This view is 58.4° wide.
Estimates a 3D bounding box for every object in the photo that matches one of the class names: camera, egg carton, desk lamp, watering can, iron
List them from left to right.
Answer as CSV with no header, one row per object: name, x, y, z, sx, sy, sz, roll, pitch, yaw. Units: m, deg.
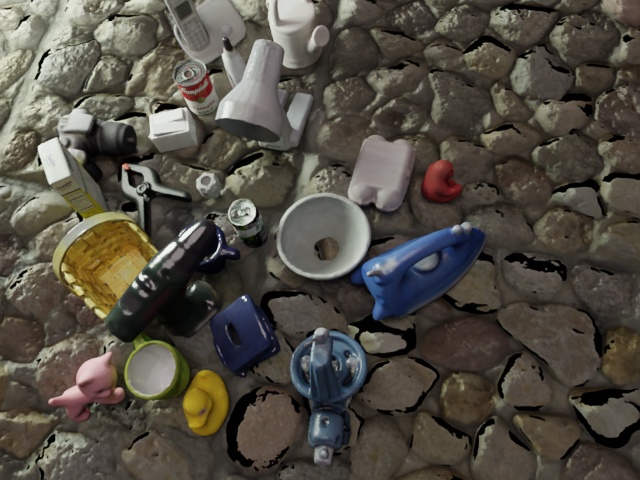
camera,-0.451,-0.196,1.152,0.136,0.101,0.143,4,68,8
desk lamp,-0.101,-0.255,1.077,0.117,0.214,0.203,12,69,12
watering can,-0.048,-0.447,1.163,0.172,0.194,0.101,22,71,15
egg carton,0.117,-0.126,1.077,0.107,0.069,0.150,12,69,11
iron,0.181,0.026,0.967,0.258,0.141,0.118,-29,67,-6

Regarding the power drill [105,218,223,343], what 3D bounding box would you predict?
power drill,-0.237,0.083,0.952,0.075,0.208,0.230,39,76,20

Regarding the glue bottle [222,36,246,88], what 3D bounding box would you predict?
glue bottle,-0.168,-0.344,1.144,0.037,0.173,0.078,-33,67,-8

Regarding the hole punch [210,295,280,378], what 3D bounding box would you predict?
hole punch,-0.132,0.163,0.970,0.101,0.091,0.108,-28,67,-6

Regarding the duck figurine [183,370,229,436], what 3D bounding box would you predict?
duck figurine,-0.195,0.263,0.938,0.077,0.086,0.104,-2,67,6

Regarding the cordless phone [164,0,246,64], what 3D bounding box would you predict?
cordless phone,-0.244,-0.474,1.201,0.148,0.185,0.094,-40,69,-11

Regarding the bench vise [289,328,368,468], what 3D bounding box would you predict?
bench vise,0.020,0.222,0.859,0.121,0.220,0.207,-15,66,0

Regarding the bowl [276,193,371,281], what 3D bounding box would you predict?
bowl,0.009,0.004,1.031,0.167,0.075,0.167,-2,67,5

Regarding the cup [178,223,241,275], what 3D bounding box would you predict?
cup,-0.191,0.027,1.032,0.117,0.095,0.092,11,69,11

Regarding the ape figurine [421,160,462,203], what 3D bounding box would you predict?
ape figurine,0.222,-0.113,1.048,0.076,0.092,0.077,-19,66,-2

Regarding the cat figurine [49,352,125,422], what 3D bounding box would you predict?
cat figurine,-0.384,0.243,0.950,0.128,0.118,0.067,-29,67,-6
